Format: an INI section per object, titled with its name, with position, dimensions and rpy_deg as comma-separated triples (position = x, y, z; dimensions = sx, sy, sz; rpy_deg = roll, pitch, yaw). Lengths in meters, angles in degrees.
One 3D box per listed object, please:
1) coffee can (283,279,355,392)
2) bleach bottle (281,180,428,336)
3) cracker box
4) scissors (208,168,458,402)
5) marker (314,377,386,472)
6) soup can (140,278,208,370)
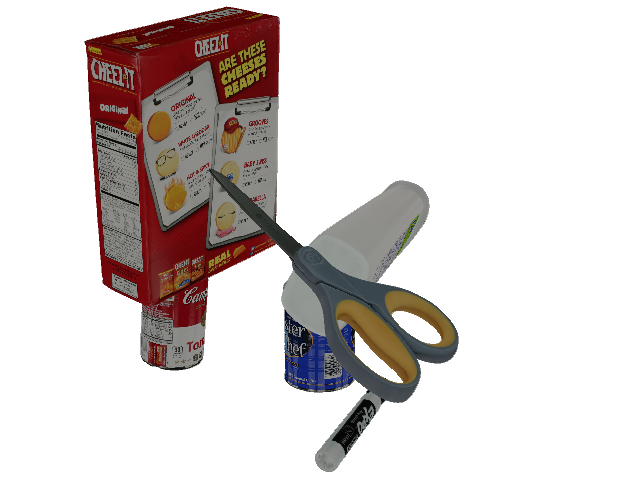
[coffee can]
position = -0.001, 0.129, 1.506
dimensions = 0.103, 0.140, 0.103
rpy_deg = 0, 18, 0
[bleach bottle]
position = 0.052, 0.003, 1.070
dimensions = 0.068, 0.103, 0.250
rpy_deg = 34, 28, 9
[cracker box]
position = -0.111, -0.074, 0.895
dimensions = 0.072, 0.214, 0.163
rpy_deg = 19, 30, 34
[scissors]
position = 0.012, 0.018, 0.666
dimensions = 0.096, 0.016, 0.202
rpy_deg = -6, 47, -35
[marker]
position = 0.029, 0.142, 0.845
dimensions = 0.020, 0.020, 0.121
rpy_deg = 0, 22, 27
[soup can]
position = -0.152, 0.075, 1.102
dimensions = 0.068, 0.102, 0.068
rpy_deg = 5, 21, -2
